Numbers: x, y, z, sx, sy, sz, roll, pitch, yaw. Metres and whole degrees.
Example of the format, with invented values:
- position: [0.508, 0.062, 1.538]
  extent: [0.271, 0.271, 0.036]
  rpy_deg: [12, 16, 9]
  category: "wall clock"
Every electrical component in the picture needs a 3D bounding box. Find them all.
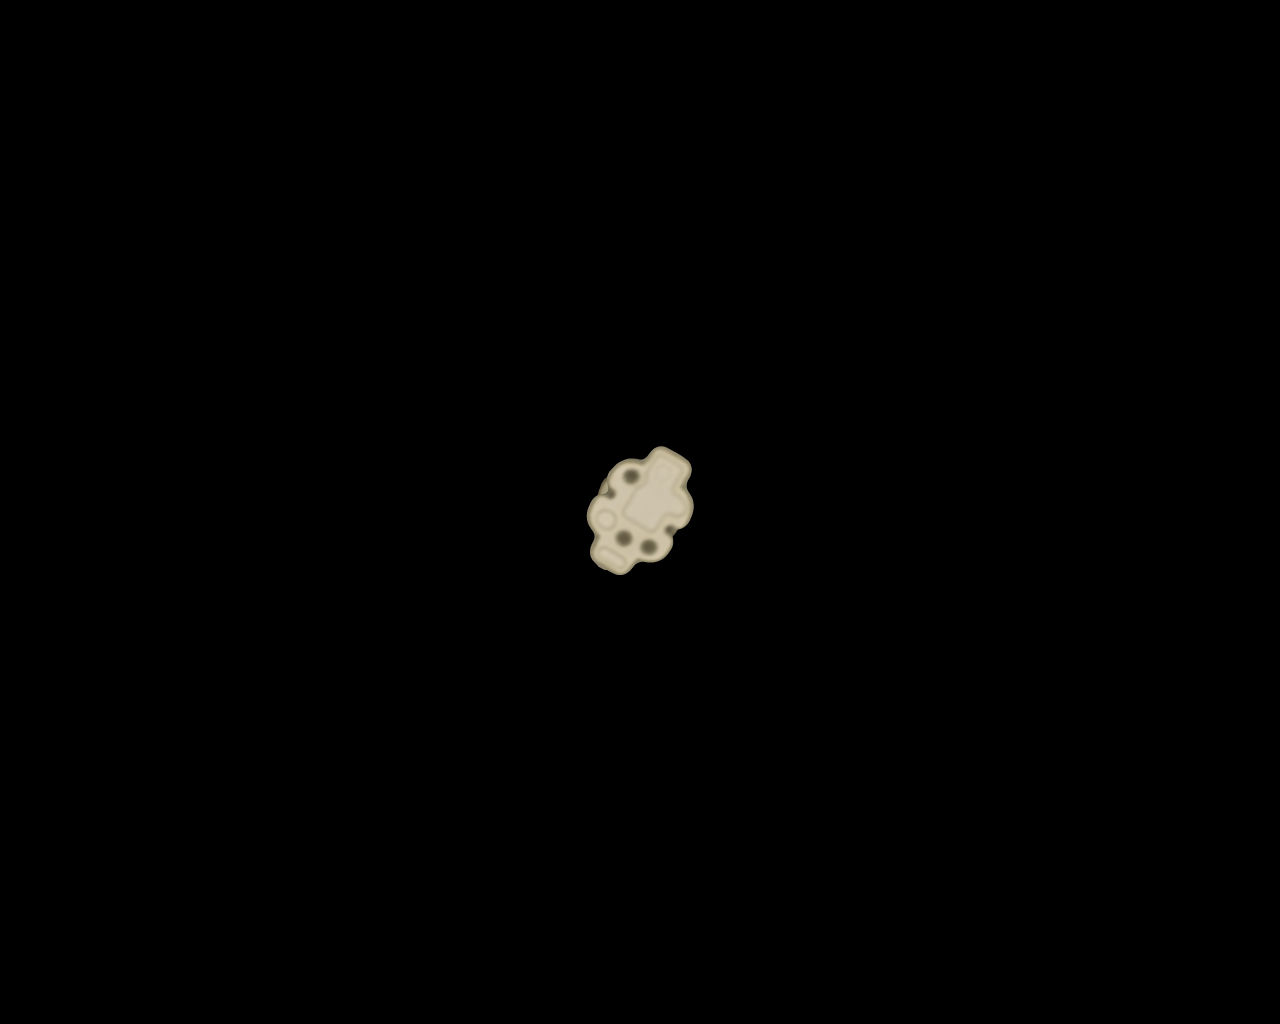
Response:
- position: [0.001, -0.003, 0.650]
  extent: [0.058, 0.078, 0.057]
  rpy_deg: [32, 4, -2]
  category: "electrical component"
